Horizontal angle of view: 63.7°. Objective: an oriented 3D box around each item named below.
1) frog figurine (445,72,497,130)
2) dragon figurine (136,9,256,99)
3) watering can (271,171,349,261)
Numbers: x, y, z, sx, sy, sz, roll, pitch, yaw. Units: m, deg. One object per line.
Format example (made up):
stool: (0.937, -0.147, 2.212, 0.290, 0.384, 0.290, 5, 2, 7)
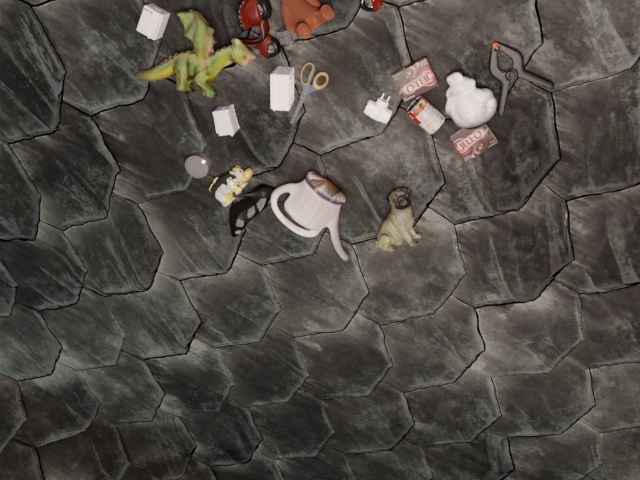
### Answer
frog figurine: (0.422, -0.400, 1.461, 0.137, 0.125, 0.156, -6, 132, 34)
dragon figurine: (-0.381, -0.552, 1.520, 0.411, 0.124, 0.239, 17, 113, 16)
watering can: (0.005, -0.086, 1.712, 0.346, 0.106, 0.221, 34, 119, -11)
